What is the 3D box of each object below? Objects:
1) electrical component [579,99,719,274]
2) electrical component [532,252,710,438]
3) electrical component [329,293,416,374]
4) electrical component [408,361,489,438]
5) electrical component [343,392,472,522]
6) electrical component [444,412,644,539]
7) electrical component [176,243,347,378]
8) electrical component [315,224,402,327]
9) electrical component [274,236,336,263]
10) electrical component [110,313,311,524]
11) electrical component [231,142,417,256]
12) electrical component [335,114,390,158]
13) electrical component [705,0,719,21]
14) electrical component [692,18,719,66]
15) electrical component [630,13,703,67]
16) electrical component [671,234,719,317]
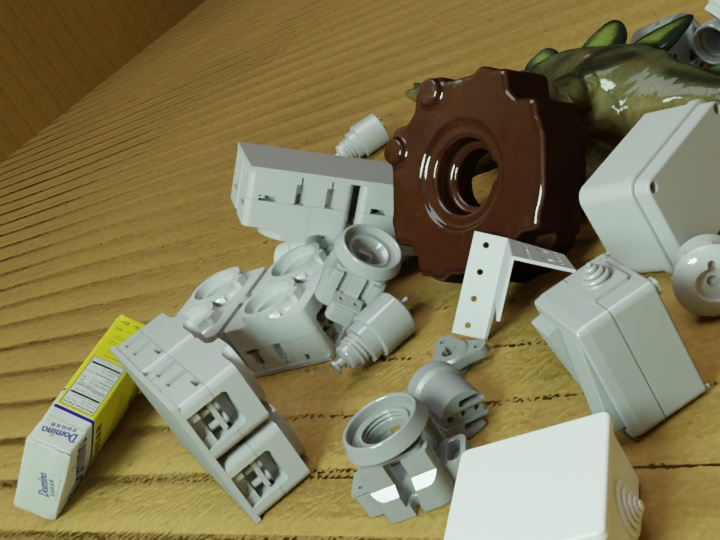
[{"bbox_3d":[0.216,-0.057,0.748,0.113,0.078,0.057,-46,23,-30],"label":"electrical component"},{"bbox_3d":[0.143,0.039,0.616,0.061,0.096,0.061,-34,22,-3],"label":"electrical component"},{"bbox_3d":[0.008,0.052,0.842,0.078,0.040,0.040,-40,23,-18],"label":"electrical component"},{"bbox_3d":[0.059,0.086,0.707,0.040,0.040,0.046,-36,27,-9],"label":"electrical component"},{"bbox_3d":[0.025,0.114,0.668,0.078,0.057,0.058,-25,23,18],"label":"electrical component"},{"bbox_3d":[0.096,0.129,0.554,0.100,0.048,0.099,-21,25,26],"label":"electrical component"},{"bbox_3d":[-0.092,0.042,0.969,0.186,0.060,0.105,-16,27,34],"label":"electrical component"},{"bbox_3d":[0.000,0.000,0.881,0.078,0.058,0.057,-72,8,-50],"label":"electrical component"},{"bbox_3d":[-0.028,-0.035,1.056,0.074,0.052,0.138,-21,24,26],"label":"electrical component"},{"bbox_3d":[-0.114,0.102,0.813,0.060,0.105,0.186,-38,23,-15],"label":"electrical component"},{"bbox_3d":[-0.016,-0.063,0.961,0.186,0.060,0.105,6,16,-14],"label":"electrical component"},{"bbox_3d":[-0.001,-0.153,1.282,0.078,0.040,0.040,-34,22,-5],"label":"electrical component"},{"bbox_3d":[0.338,-0.222,0.907,0.061,0.096,0.062,-49,-28,20],"label":"electrical component"},{"bbox_3d":[0.330,-0.213,0.975,0.046,0.040,0.040,-40,23,-31],"label":"electrical component"},{"bbox_3d":[0.285,-0.206,1.001,0.055,0.055,0.047,-44,21,-27],"label":"electrical component"},{"bbox_3d":[0.219,-0.003,0.676,0.048,0.048,0.062,-24,16,20],"label":"electrical component"}]
